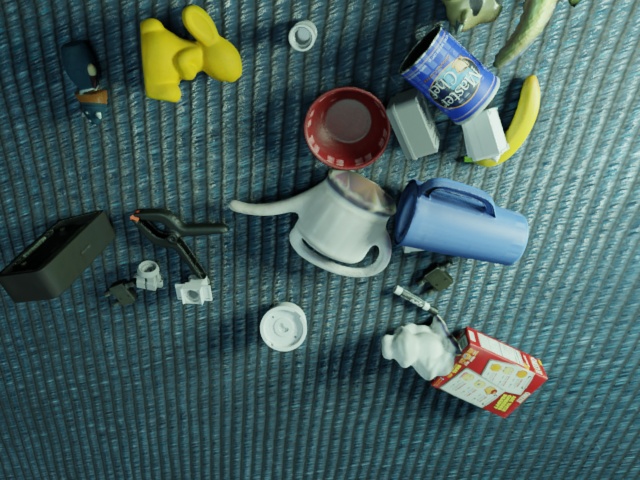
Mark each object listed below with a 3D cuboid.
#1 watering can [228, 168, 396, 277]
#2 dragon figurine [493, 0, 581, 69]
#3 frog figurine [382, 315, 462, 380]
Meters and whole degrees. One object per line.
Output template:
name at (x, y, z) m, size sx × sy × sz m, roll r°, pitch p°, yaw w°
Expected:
watering can at (0.003, -0.052, 1.037) m, size 0.347 × 0.220 × 0.106 m, roll 29°, pitch 28°, yaw -7°
dragon figurine at (0.360, -0.476, 0.753) m, size 0.406 × 0.241 × 0.124 m, roll -41°, pitch 11°, yaw 16°
frog figurine at (0.222, 0.252, 1.166) m, size 0.160 × 0.140 × 0.120 m, roll -18°, pitch -32°, yaw -5°
